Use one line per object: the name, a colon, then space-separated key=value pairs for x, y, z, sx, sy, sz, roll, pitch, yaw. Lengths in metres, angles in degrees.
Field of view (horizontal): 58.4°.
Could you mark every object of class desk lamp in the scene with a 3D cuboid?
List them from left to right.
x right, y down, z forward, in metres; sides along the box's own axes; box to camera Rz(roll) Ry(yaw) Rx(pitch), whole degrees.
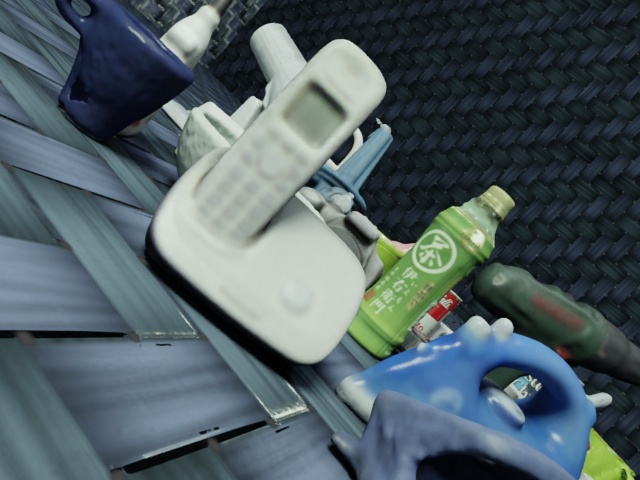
desk lamp: x=-0.089 y=-0.201 z=0.847 sx=0.203 sy=0.213 sz=0.118 roll=46 pitch=7 yaw=16

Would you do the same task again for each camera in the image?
camera: x=0.006 y=0.002 z=0.637 sx=0.143 sy=0.100 sz=0.137 roll=45 pitch=7 yaw=7

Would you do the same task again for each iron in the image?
iron: x=0.144 y=0.133 z=0.476 sx=0.259 sy=0.141 sz=0.118 roll=40 pitch=8 yaw=-31

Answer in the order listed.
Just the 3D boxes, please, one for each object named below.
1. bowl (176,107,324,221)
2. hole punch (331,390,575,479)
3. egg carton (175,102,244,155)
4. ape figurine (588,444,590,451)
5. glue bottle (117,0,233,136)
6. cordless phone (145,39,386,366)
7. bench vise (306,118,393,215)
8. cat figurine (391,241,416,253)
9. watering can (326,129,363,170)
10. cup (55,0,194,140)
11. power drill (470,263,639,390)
bowl: x=-0.076 y=-0.041 z=0.538 sx=0.167 sy=0.074 sz=0.167 roll=43 pitch=7 yaw=-6
hole punch: x=0.077 y=0.129 z=0.319 sx=0.109 sy=0.091 sz=0.101 roll=40 pitch=7 yaw=-27
egg carton: x=-0.126 y=-0.115 z=0.716 sx=0.107 sy=0.069 sz=0.150 roll=41 pitch=7 yaw=-21
ape figurine: x=0.334 y=0.297 z=0.793 sx=0.078 sy=0.092 sz=0.076 roll=39 pitch=8 yaw=-32
glue bottle: x=-0.140 y=-0.173 z=0.544 sx=0.037 sy=0.173 sz=0.078 roll=42 pitch=7 yaw=-12
cordless phone: x=-0.005 y=-0.024 z=0.375 sx=0.148 sy=0.185 sz=0.094 roll=42 pitch=7 yaw=-16
bench vise: x=0.045 y=-0.079 z=0.860 sx=0.122 sy=0.219 sz=0.207 roll=40 pitch=8 yaw=-30
cat figurine: x=0.106 y=0.040 z=0.922 sx=0.067 sy=0.117 sz=0.128 roll=45 pitch=7 yaw=12
watering can: x=-0.005 y=-0.136 z=1.021 sx=0.101 sy=0.194 sz=0.173 roll=44 pitch=7 yaw=3
cup: x=-0.174 y=-0.137 z=0.460 sx=0.118 sy=0.095 sz=0.091 roll=38 pitch=8 yaw=-38
power drill: x=0.240 y=0.147 z=0.667 sx=0.230 sy=0.208 sz=0.075 roll=43 pitch=7 yaw=-5
